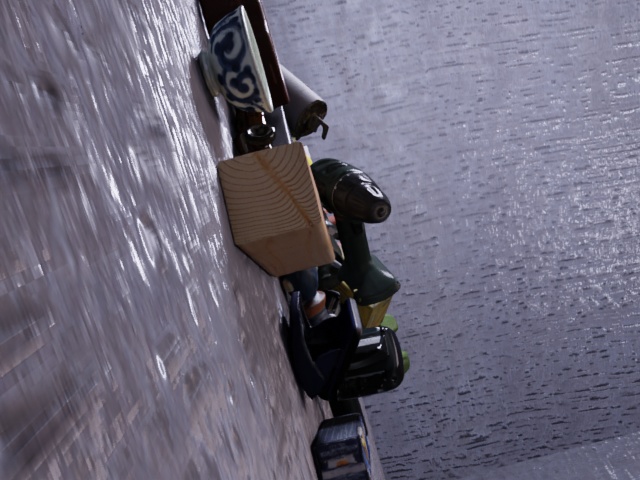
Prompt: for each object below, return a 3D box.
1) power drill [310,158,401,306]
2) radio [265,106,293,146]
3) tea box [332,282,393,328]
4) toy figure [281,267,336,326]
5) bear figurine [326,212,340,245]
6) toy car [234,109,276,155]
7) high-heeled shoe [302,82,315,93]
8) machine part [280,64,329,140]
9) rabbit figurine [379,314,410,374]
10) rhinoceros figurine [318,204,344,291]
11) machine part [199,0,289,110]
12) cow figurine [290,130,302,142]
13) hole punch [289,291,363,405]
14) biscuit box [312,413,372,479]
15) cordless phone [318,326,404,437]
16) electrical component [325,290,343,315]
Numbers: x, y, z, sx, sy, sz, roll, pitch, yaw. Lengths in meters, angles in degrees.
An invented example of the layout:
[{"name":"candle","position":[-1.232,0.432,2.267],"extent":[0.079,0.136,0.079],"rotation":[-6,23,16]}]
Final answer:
[{"name":"power drill","position":[0.051,-0.009,0.749],"extent":[0.232,0.086,0.207],"rotation":[49,-13,56]},{"name":"radio","position":[-0.066,-0.102,0.857],"extent":[0.230,0.073,0.130],"rotation":[-102,177,-47]},{"name":"tea box","position":[0.045,0.089,1.000],"extent":[0.170,0.068,0.098],"rotation":[37,-42,26]},{"name":"toy figure","position":[-0.020,0.080,0.818],"extent":[0.058,0.064,0.154],"rotation":[-139,-150,-66]},{"name":"bear figurine","position":[-0.007,-0.043,1.381],"extent":[0.196,0.132,0.120],"rotation":[-91,175,-61]},{"name":"toy car","position":[-0.089,-0.140,0.723],"extent":[0.202,0.053,0.089],"rotation":[-105,-166,-49]},{"name":"high-heeled shoe","position":[-0.088,-0.346,1.091],"extent":[0.248,0.145,0.086],"rotation":[75,-1,-57]},{"name":"machine part","position":[-0.069,-0.263,0.959],"extent":[0.243,0.079,0.079],"rotation":[45,-10,22]},{"name":"rabbit figurine","position":[0.060,0.221,1.040],"extent":[0.159,0.170,0.121],"rotation":[-11,-86,50]},{"name":"rhinoceros figurine","position":[-0.002,-0.003,0.912],"extent":[0.112,0.073,0.190],"rotation":[33,34,-55]},{"name":"machine part","position":[-0.117,-0.310,0.825],"extent":[0.200,0.087,0.201],"rotation":[71,5,-58]},{"name":"cow figurine","position":[-0.085,-0.244,1.084],"extent":[0.167,0.098,0.068],"rotation":[49,28,-72]},{"name":"hole punch","position":[-0.005,0.136,0.710],"extent":[0.142,0.092,0.115],"rotation":[-109,-147,-71]},{"name":"biscuit box","position":[0.033,0.280,0.726],"extent":[0.202,0.063,0.059],"rotation":[64,12,-79]},{"name":"cordless phone","position":[0.068,0.236,0.843],"extent":[0.089,0.147,0.184],"rotation":[-64,138,-72]},{"name":"electrical component","position":[-0.001,0.147,0.921],"extent":[0.119,0.048,0.074],"rotation":[-65,160,-18]}]
